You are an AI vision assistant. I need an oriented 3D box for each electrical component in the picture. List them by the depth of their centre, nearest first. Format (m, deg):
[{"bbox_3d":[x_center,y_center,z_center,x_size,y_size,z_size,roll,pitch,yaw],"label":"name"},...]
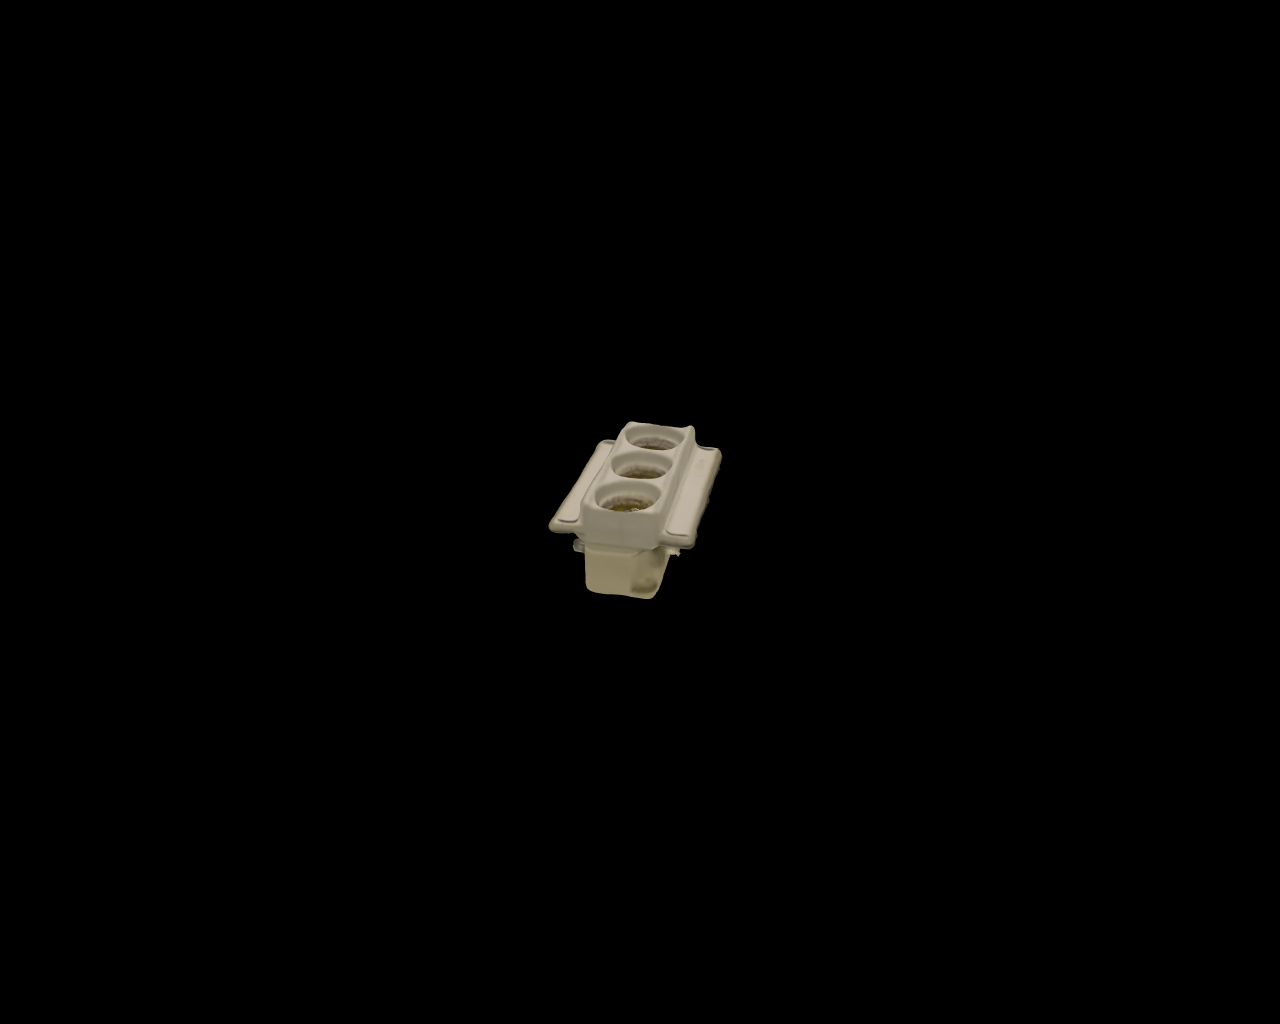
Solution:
[{"bbox_3d":[0.001,-0.003,0.650,0.079,0.063,0.121,5,29,10],"label":"electrical component"}]
